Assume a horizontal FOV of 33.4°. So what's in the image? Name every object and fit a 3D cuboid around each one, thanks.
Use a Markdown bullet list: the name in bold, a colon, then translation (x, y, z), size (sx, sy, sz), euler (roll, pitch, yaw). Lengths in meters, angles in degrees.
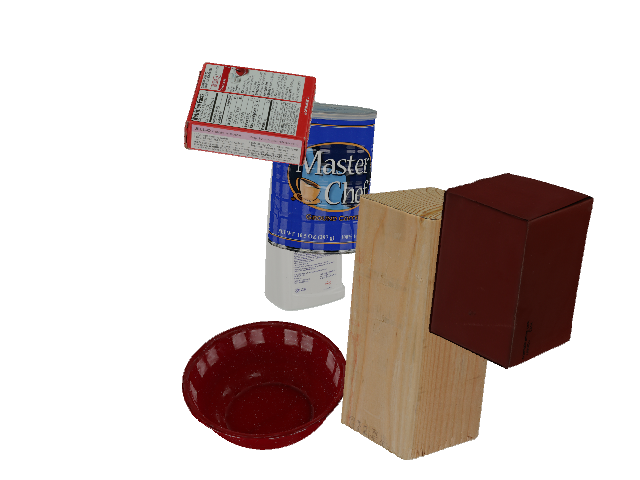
- **bowl**: translation (-0.052, 0.151, 1.044), size (0.162, 0.055, 0.162), euler (-3, 37, 2)
- **wood block**: translation (0.085, 0.067, 0.908), size (0.090, 0.206, 0.090), euler (-8, 20, -38)
- **gelatin box**: translation (-0.051, -0.094, 0.789), size (0.089, 0.073, 0.030), euler (7, -44, 0)
- **foam brick**: translation (0.091, 0.013, 0.516), size (0.052, 0.078, 0.051), euler (-16, 30, -40)
- **coffee can**: translation (0.001, -0.065, 1.083), size (0.103, 0.140, 0.103), euler (4, 12, -1)
- **bleach bottle**: translation (-0.014, -0.044, 1.284), size (0.102, 0.251, 0.068), euler (-13, 28, -33)
